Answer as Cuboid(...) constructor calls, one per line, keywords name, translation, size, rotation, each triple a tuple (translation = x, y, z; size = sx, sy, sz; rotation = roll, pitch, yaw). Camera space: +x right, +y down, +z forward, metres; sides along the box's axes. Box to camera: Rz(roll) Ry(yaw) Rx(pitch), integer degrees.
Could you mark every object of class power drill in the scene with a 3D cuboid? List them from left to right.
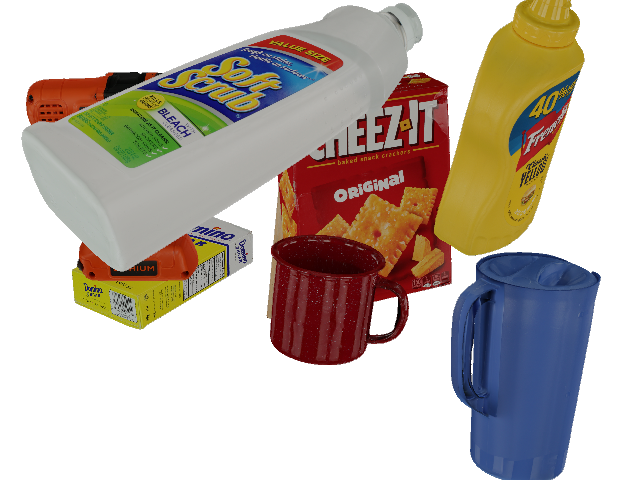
Cuboid(name="power drill", translation=(-0.151, -0.056, 0.927), size=(0.184, 0.188, 0.057), rotation=(0, 29, 4))

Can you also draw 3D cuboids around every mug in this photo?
Cuboid(name="mug", translation=(0.014, 0.051, 0.865), size=(0.117, 0.081, 0.093), rotation=(10, 20, 10))

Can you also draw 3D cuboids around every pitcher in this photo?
Cuboid(name="pitcher", translation=(0.221, 0.142, 1.185), size=(0.149, 0.243, 0.145), rotation=(6, 16, 11))

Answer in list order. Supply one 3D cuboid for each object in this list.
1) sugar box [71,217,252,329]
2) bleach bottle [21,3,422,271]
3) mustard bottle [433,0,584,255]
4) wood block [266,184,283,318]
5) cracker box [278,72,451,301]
Cuboid(name="sugar box", translation=(-0.159, 0.025, 1.098), size=(0.093, 0.048, 0.175), rotation=(19, 35, 30))
Cuboid(name="bleach bottle", translation=(-0.044, -0.082, 0.644), size=(0.250, 0.068, 0.103), rotation=(-33, 51, -24))
Cuboid(name="mustard bottle", translation=(0.132, -0.085, 0.715), size=(0.058, 0.192, 0.096), rotation=(35, 46, 27))
Cuboid(name="wood block", translation=(-0.013, -0.005, 1.376), size=(0.090, 0.206, 0.090), rotation=(8, 24, 2))
Cuboid(name="cracker box", translation=(0.044, -0.046, 1.054), size=(0.164, 0.214, 0.072), rotation=(-11, 22, -17))
